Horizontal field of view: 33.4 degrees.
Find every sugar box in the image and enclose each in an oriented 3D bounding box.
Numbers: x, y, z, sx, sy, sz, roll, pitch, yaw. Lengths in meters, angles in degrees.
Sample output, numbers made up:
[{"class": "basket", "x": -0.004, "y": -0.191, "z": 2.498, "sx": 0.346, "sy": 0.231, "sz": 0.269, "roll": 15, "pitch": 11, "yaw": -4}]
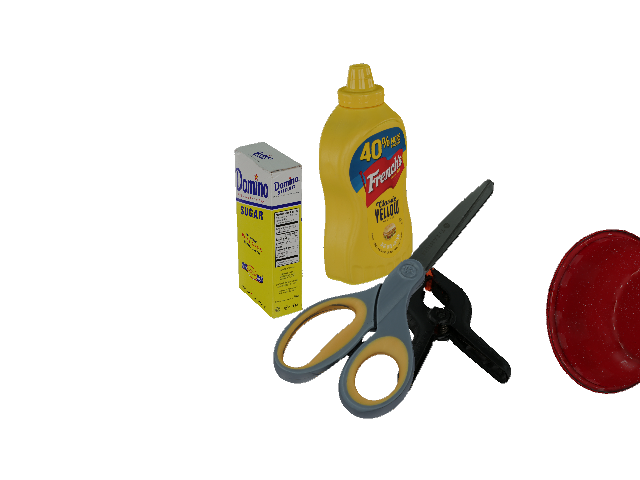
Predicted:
[{"class": "sugar box", "x": -0.058, "y": -0.012, "z": 1.190, "sx": 0.048, "sy": 0.176, "sz": 0.093, "roll": -15, "pitch": 28, "yaw": -26}]

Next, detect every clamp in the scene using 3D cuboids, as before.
[{"class": "clamp", "x": 0.142, "y": 0.097, "z": 1.168, "sx": 0.120, "sy": 0.171, "sz": 0.039, "roll": 6, "pitch": -44, "yaw": -4}]

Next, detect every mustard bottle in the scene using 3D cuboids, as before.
[{"class": "mustard bottle", "x": 0.040, "y": -0.063, "z": 0.961, "sx": 0.058, "sy": 0.192, "sz": 0.096, "roll": 16, "pitch": 29, "yaw": 42}]

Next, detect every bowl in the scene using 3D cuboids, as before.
[{"class": "bowl", "x": 0.296, "y": 0.070, "z": 1.021, "sx": 0.161, "sy": 0.162, "sz": 0.055, "roll": 0, "pitch": 1, "yaw": -27}]

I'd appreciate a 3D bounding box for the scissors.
[{"class": "scissors", "x": 0.063, "y": 0.039, "z": 0.683, "sx": 0.201, "sy": 0.096, "sz": 0.016, "roll": -32, "pitch": -31, "yaw": -17}]
